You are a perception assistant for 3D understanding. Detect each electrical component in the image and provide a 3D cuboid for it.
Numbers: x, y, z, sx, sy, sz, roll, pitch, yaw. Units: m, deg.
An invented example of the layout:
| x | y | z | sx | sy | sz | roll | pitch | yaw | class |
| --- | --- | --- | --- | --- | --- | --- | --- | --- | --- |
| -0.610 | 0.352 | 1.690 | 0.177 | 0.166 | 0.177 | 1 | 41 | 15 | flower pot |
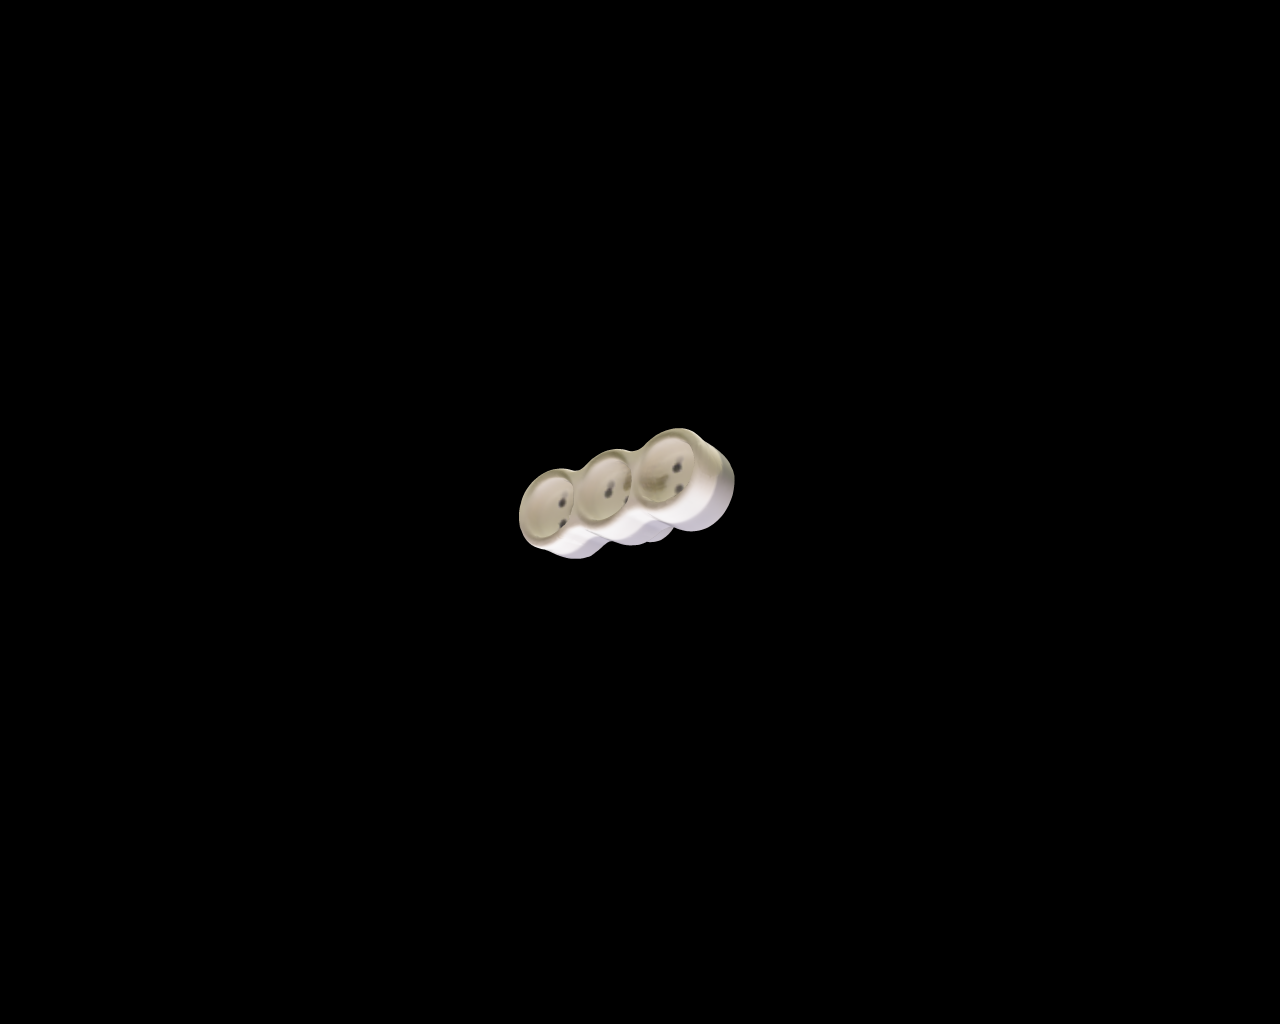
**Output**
| x | y | z | sx | sy | sz | roll | pitch | yaw | class |
| --- | --- | --- | --- | --- | --- | --- | --- | --- | --- |
| 0.001 | -0.003 | 0.650 | 0.138 | 0.052 | 0.073 | -16 | -27 | 34 | electrical component |
